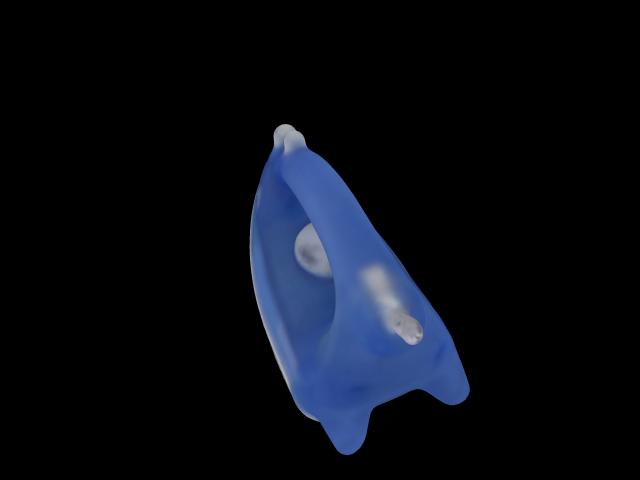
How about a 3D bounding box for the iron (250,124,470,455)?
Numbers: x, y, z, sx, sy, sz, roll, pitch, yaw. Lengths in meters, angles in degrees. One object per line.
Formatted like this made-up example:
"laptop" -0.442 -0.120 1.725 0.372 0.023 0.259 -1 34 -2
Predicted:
"iron" 0.004 0.001 0.400 0.119 0.141 0.257 -21 58 -13
